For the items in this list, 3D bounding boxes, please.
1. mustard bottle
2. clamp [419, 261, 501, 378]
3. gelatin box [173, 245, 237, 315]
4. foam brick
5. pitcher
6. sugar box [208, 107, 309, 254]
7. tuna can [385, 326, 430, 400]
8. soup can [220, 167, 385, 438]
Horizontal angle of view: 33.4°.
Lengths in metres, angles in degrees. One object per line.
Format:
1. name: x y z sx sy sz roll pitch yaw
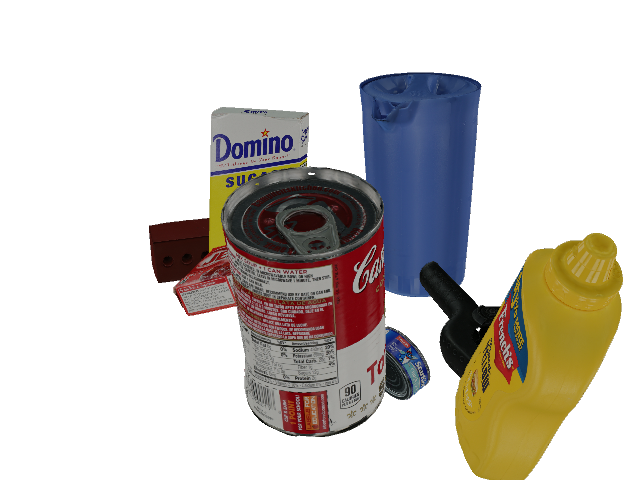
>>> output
1. mustard bottle: 0.132 0.062 0.636 0.058 0.096 0.192 12 -40 -3
2. clamp: 0.150 0.071 0.894 0.120 0.039 0.171 -2 33 0
3. gelatin box: -0.060 0.023 0.837 0.089 0.030 0.073 -14 19 28
4. foam brick: -0.157 0.011 1.234 0.078 0.053 0.051 -8 28 -10
5. pitcher: 0.119 -0.068 1.218 0.149 0.243 0.145 -5 22 -9
6. sugar box: -0.062 -0.041 1.060 0.093 0.176 0.048 4 16 10
7. tuna can: 0.088 0.147 1.271 0.033 0.086 0.086 -36 17 -26
8. soup can: -0.005 0.028 0.470 0.068 0.102 0.068 -3 35 2
